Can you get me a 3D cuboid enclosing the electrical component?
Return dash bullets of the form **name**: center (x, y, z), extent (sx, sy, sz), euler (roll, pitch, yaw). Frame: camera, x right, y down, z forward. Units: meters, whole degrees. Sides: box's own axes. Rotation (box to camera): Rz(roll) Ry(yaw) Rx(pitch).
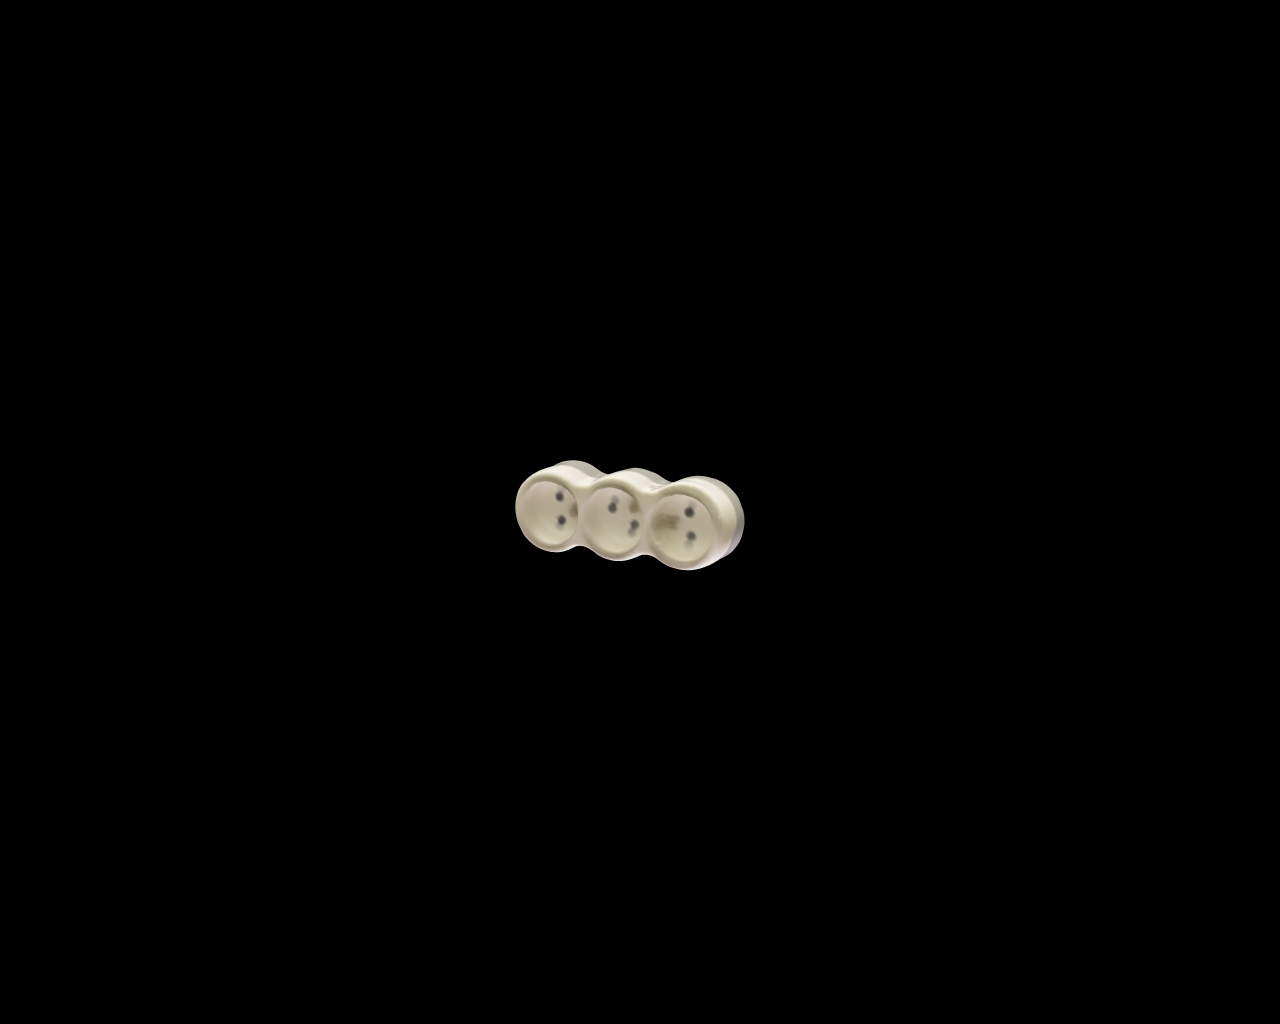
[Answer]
- **electrical component**: center (0.001, -0.003, 0.650), extent (0.138, 0.052, 0.074), euler (7, 16, 26)
